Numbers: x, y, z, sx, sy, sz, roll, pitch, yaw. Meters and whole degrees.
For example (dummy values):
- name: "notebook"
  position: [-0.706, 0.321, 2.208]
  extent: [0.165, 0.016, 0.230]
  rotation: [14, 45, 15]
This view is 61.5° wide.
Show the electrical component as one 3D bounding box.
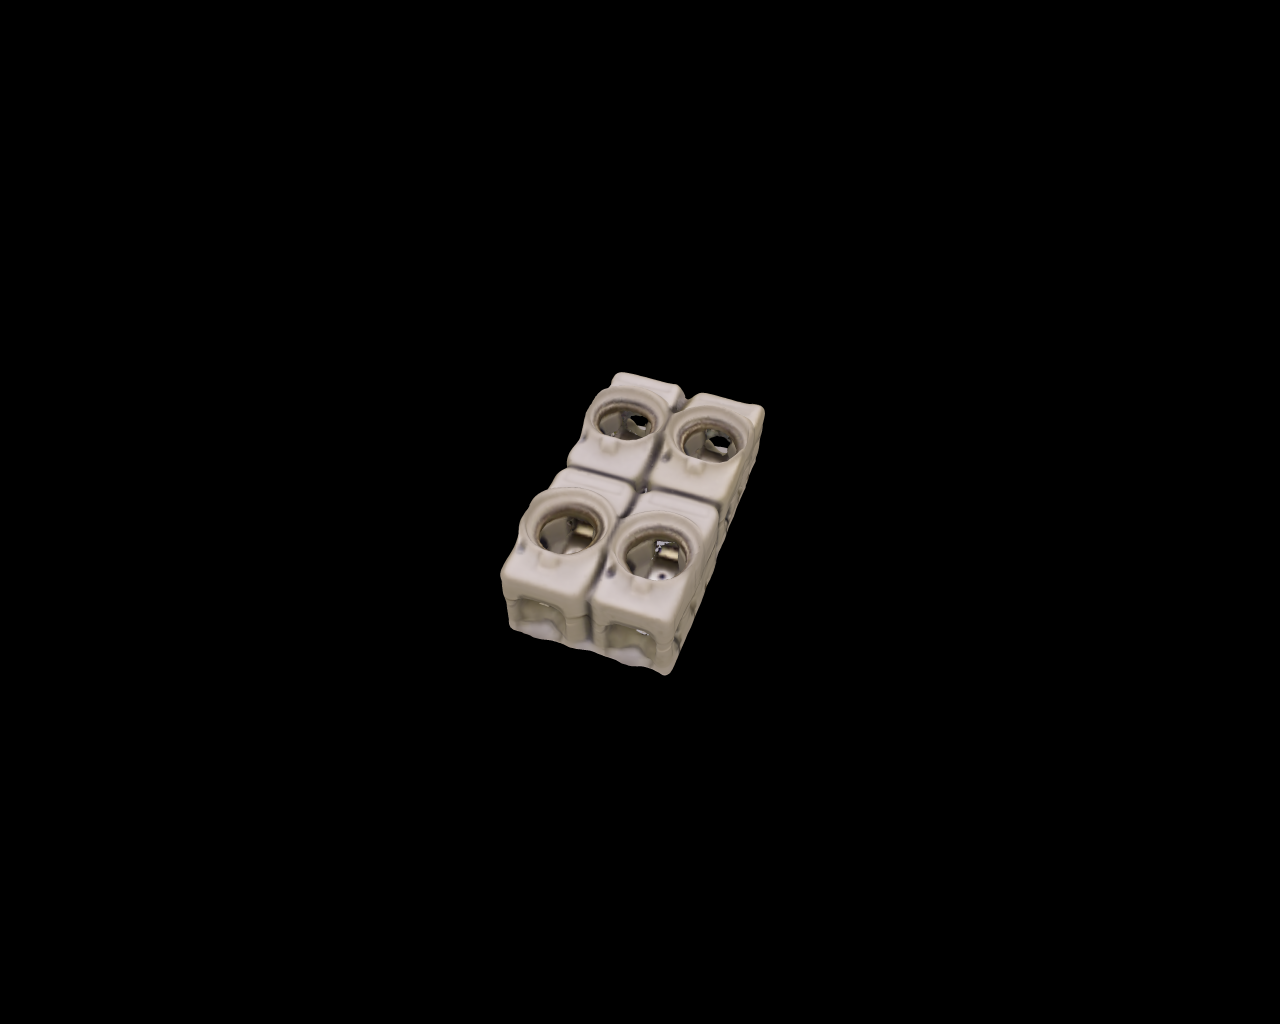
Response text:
- name: "electrical component"
  position: [0.001, -0.003, 0.650]
  extent: [0.105, 0.186, 0.060]
  rotation: [16, -39, 13]
